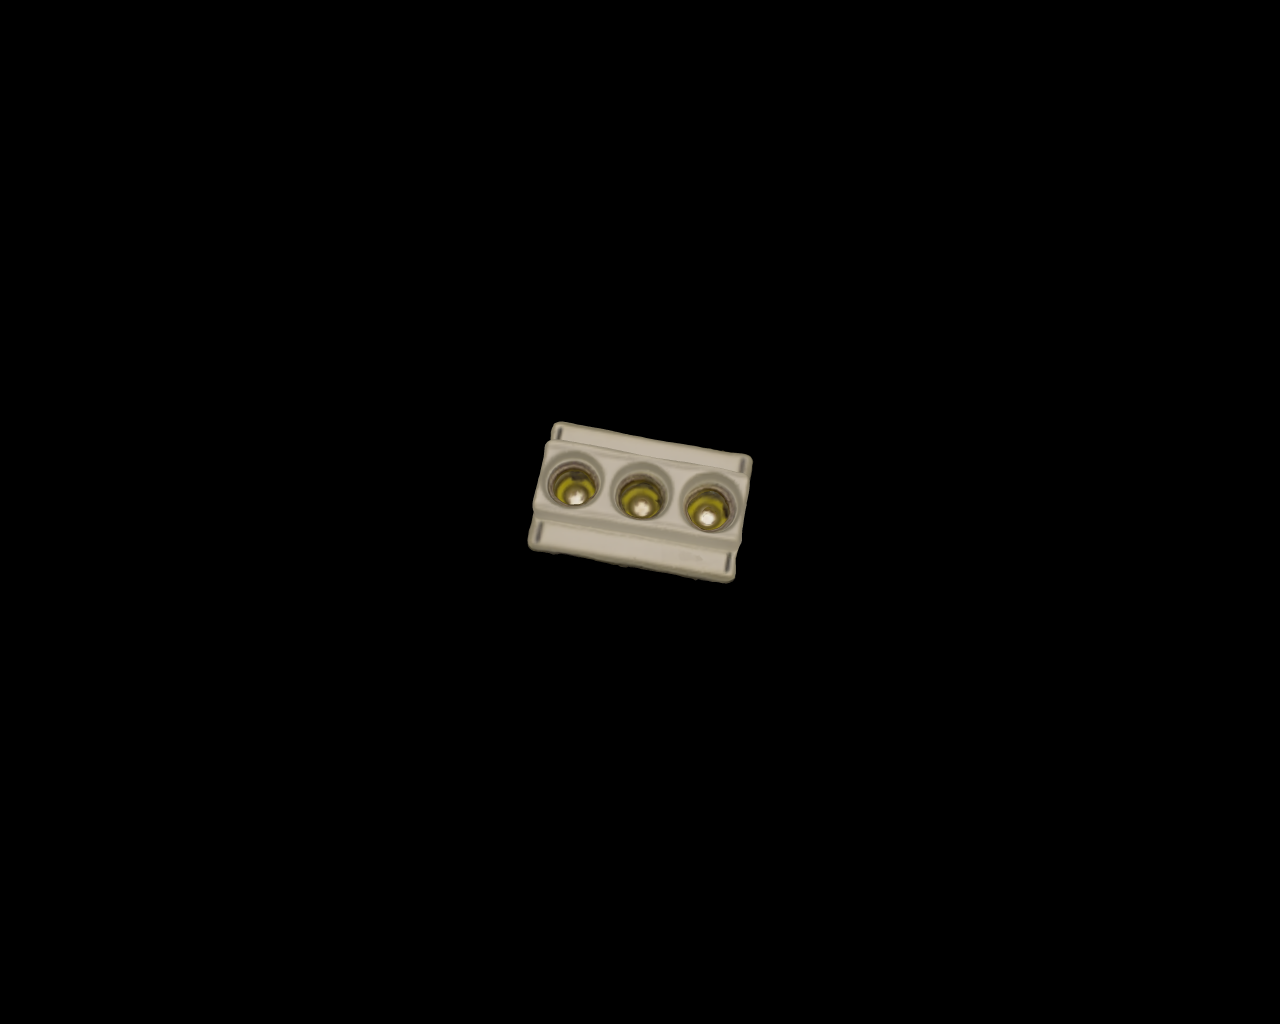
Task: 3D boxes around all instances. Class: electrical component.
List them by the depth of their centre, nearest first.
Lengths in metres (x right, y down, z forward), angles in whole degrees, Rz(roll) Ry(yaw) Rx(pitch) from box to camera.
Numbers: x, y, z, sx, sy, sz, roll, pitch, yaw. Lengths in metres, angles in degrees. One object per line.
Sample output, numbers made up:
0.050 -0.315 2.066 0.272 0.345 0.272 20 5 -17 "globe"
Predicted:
0.001 -0.003 0.650 0.121 0.079 0.063 10 -20 3 "electrical component"
